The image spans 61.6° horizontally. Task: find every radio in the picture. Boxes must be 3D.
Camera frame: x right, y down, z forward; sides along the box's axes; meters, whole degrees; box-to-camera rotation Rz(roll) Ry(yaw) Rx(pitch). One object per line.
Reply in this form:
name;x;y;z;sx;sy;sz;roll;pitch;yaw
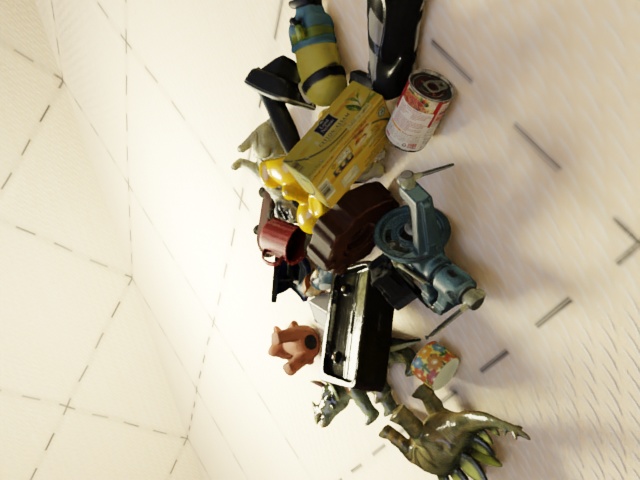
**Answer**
radio;0.070;0.159;1.008;0.131;0.073;0.229;-12;64;57

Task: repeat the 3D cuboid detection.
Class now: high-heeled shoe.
high-heeled shoe;0.101;-0.333;0.777;0.145;0.086;0.248;-140;48;-87

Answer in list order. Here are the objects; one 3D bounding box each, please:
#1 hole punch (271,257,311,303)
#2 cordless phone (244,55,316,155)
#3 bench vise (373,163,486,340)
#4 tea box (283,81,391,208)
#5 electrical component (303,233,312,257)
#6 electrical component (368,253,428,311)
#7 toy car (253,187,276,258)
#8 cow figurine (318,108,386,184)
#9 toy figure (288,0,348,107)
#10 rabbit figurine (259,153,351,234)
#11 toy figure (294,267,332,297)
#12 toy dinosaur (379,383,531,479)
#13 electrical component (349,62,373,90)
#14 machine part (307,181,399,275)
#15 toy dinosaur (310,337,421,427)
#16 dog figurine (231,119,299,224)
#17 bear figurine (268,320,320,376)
hole punch;-0.070;0.079;1.277;0.116;0.092;0.142;-97;8;-53
cordless phone;-0.048;-0.224;0.969;0.089;0.146;0.184;-23;85;23
bench vise;0.159;0.003;0.817;0.224;0.129;0.240;-119;8;-45
tea box;0.034;-0.146;0.834;0.068;0.169;0.098;36;172;32
electrical component;-0.002;-0.002;1.150;0.078;0.045;0.102;20;135;14
electrical component;0.140;0.082;0.936;0.119;0.048;0.075;44;-160;-24
toy car;-0.121;-0.045;1.288;0.202;0.053;0.089;106;150;-46
cow figurine;0.030;-0.163;0.940;0.167;0.098;0.068;47;150;29
toy figure;-0.006;-0.314;0.903;0.089;0.082;0.180;-159;58;-72
rabbit figurine;-0.015;-0.094;1.039;0.163;0.122;0.173;6;115;48
toy figure;-0.003;0.088;1.170;0.064;0.058;0.154;37;137;-15
toy dinosaur;0.227;0.362;0.976;0.199;0.105;0.470;41;155;18
electrical component;0.073;-0.253;0.888;0.063;0.021;0.093;38;141;37
machine part;0.060;-0.018;0.927;0.056;0.179;0.179;46;143;24
toy dinosaur;0.094;0.255;1.113;0.192;0.131;0.404;46;137;28
dog figurine;-0.073;-0.143;1.128;0.190;0.121;0.172;46;149;6
bear figurine;-0.089;0.274;1.384;0.196;0.132;0.120;-20;90;53
